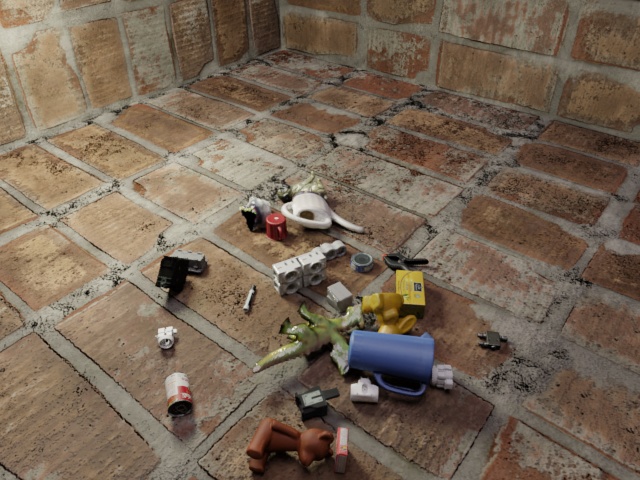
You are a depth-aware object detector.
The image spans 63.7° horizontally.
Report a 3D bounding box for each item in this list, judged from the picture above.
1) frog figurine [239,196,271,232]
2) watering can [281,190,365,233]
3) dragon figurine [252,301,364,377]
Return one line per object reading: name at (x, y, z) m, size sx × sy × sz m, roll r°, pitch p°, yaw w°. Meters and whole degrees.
frog figurine at (-0.244, -0.124, 2.155) m, size 0.138 × 0.120 × 0.162 m, roll 48°, pitch 41°, yaw 6°
watering can at (0.007, -0.108, 2.142) m, size 0.347 × 0.102 × 0.229 m, roll 11°, pitch 30°, yaw -13°
dragon figurine at (0.004, 0.322, 1.574) m, size 0.244 × 0.119 × 0.418 m, roll 26°, pitch 45°, yaw 20°
